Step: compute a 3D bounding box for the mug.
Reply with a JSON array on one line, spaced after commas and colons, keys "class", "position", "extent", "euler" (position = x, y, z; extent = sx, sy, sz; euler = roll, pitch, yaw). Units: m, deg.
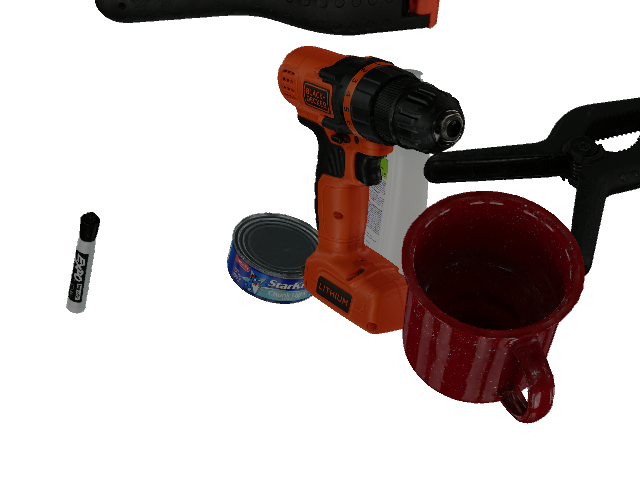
[{"class": "mug", "position": [0.091, 0.043, 0.565], "extent": [0.093, 0.117, 0.081], "euler": [-17, -35, -13]}]

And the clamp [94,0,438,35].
[{"class": "clamp", "position": [-0.027, -0.131, 0.547], "extent": [0.171, 0.039, 0.120], "euler": [12, 41, 15]}]

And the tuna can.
[{"class": "tuna can", "position": [-0.037, 0.015, 0.921], "extent": [0.086, 0.034, 0.086], "euler": [11, 37, -9]}]

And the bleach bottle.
[{"class": "bleach bottle", "position": [0.091, -0.071, 1.243], "extent": [0.068, 0.251, 0.103], "euler": [-2, 23, -22]}]

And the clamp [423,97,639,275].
[{"class": "clamp", "position": [0.211, -0.053, 0.845], "extent": [0.209, 0.036, 0.165], "euler": [-25, 49, -19]}]

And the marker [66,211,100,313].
[{"class": "marker", "position": [-0.233, 0.022, 1.050], "extent": [0.020, 0.121, 0.020], "euler": [12, 36, -9]}]

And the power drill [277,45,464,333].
[{"class": "power drill", "position": [0.036, -0.034, 0.742], "extent": [0.057, 0.188, 0.185], "euler": [-15, 26, -27]}]
